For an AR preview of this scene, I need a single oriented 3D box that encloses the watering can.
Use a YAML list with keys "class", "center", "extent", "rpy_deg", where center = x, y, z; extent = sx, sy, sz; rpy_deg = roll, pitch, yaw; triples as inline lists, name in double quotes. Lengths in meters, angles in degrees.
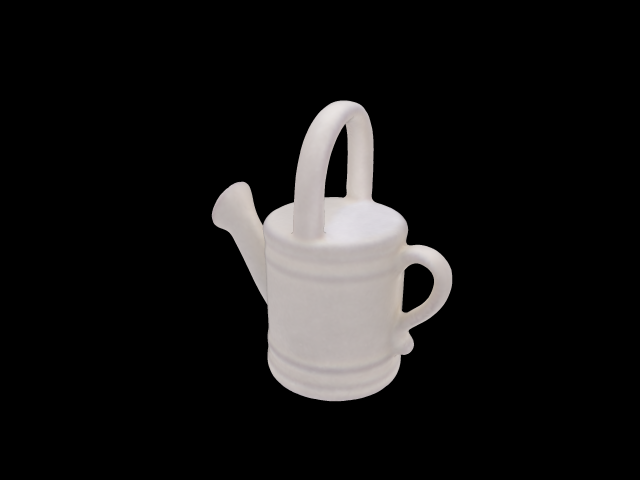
- class: "watering can"
  center: [0.003, 0.002, 0.398]
  extent: [0.172, 0.194, 0.101]
  rpy_deg: [2, 23, 6]
